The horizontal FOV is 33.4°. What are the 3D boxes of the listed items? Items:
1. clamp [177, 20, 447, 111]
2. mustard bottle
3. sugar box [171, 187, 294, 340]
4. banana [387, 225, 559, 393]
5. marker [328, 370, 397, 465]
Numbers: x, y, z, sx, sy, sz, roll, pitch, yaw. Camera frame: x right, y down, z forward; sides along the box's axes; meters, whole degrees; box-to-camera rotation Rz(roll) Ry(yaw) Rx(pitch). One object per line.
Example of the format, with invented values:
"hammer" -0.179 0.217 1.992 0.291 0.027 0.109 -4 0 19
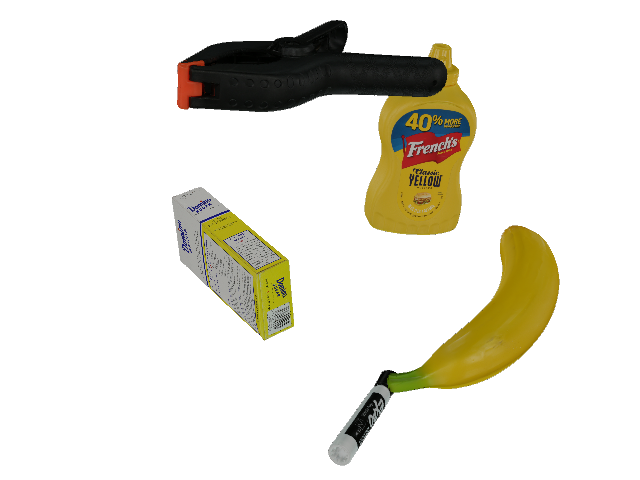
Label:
"clamp" -0.018 -0.113 0.684 0.171 0.039 0.120 -7 22 -26
"mustard bottle" 0.104 -0.101 1.057 0.096 0.192 0.058 3 27 -10
"sugar box" -0.095 0.021 1.147 0.048 0.093 0.176 -23 41 -25
"banana" 0.115 0.039 0.680 0.070 0.037 0.197 14 33 28
"marker" 0.037 0.137 0.848 0.020 0.020 0.121 0 23 25
